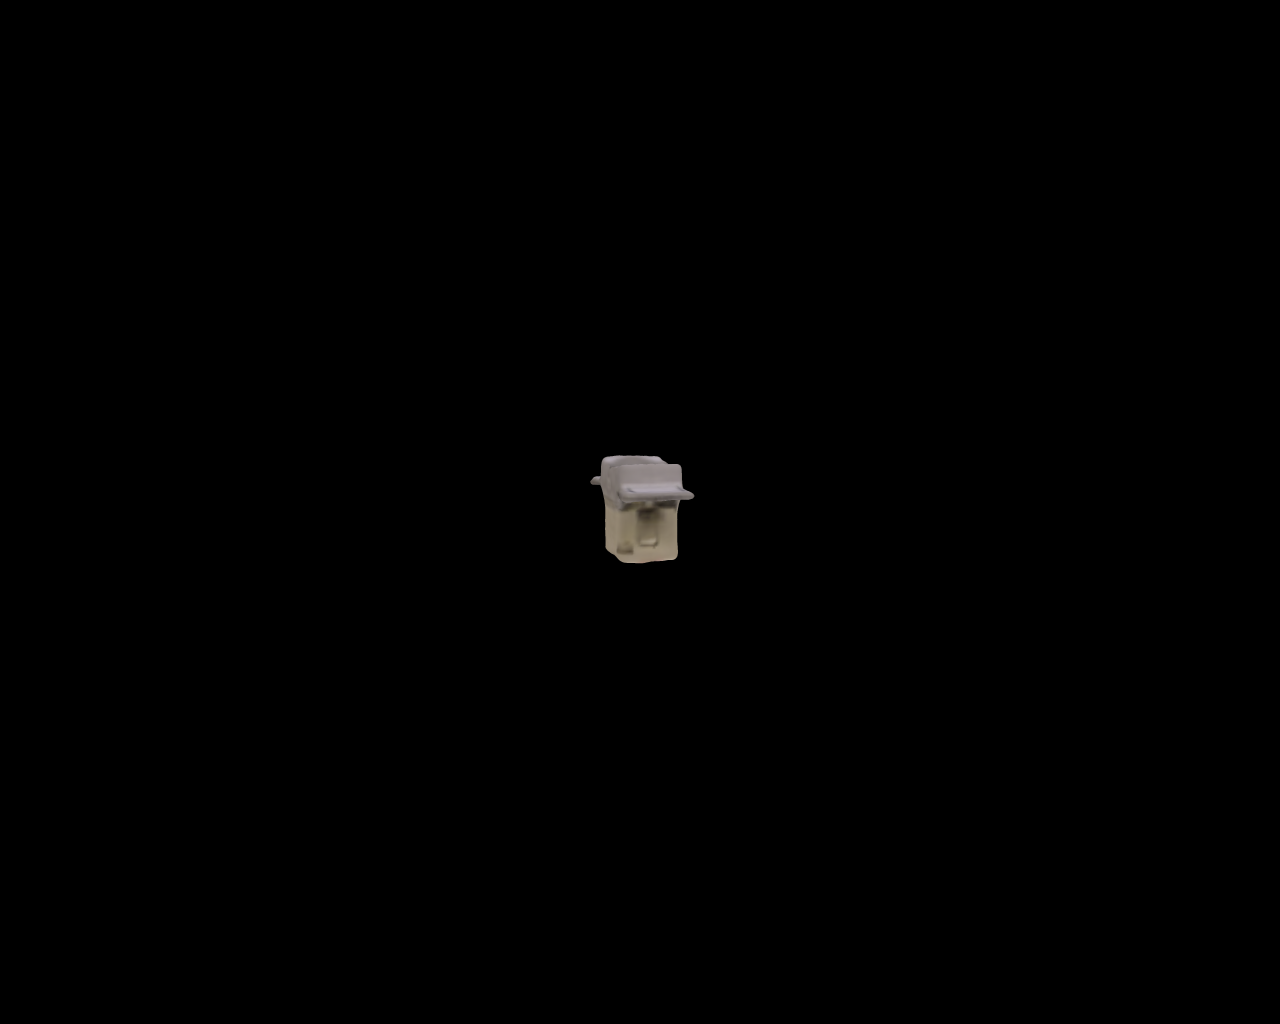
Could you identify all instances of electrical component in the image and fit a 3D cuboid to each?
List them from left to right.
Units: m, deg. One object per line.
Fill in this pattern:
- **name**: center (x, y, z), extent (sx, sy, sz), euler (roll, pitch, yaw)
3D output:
- **electrical component**: center (0.001, -0.003, 0.650), extent (0.042, 0.063, 0.081), euler (-3, 10, -15)
